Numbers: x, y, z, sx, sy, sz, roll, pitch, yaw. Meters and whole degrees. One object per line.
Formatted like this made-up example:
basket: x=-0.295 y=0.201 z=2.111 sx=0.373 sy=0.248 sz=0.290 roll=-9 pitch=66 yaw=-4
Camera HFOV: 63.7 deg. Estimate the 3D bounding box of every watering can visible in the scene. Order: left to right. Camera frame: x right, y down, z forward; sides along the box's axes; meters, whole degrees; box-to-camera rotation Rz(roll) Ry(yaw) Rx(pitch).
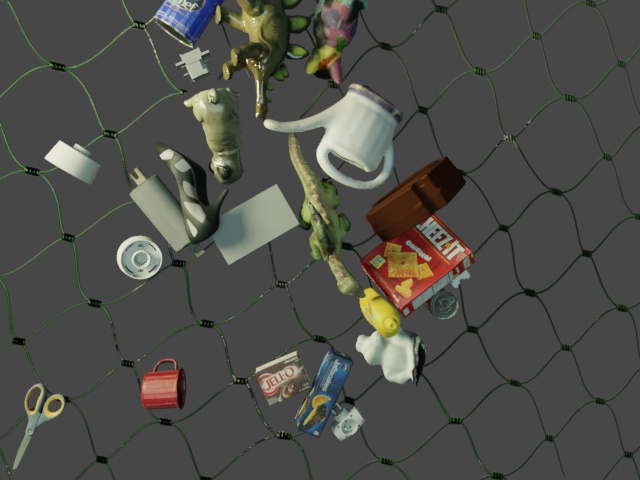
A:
watering can: x=0.056 y=-0.255 z=1.174 sx=0.344 sy=0.105 sz=0.225 roll=28 pitch=87 yaw=-31

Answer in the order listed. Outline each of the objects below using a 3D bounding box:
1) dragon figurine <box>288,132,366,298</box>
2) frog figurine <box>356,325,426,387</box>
dragon figurine: x=0.003 y=-0.057 z=1.137 sx=0.122 sy=0.244 sz=0.408 roll=-24 pitch=98 yaw=0
frog figurine: x=0.172 y=0.277 z=1.255 sx=0.159 sy=0.124 sz=0.136 roll=3 pitch=105 yaw=28
